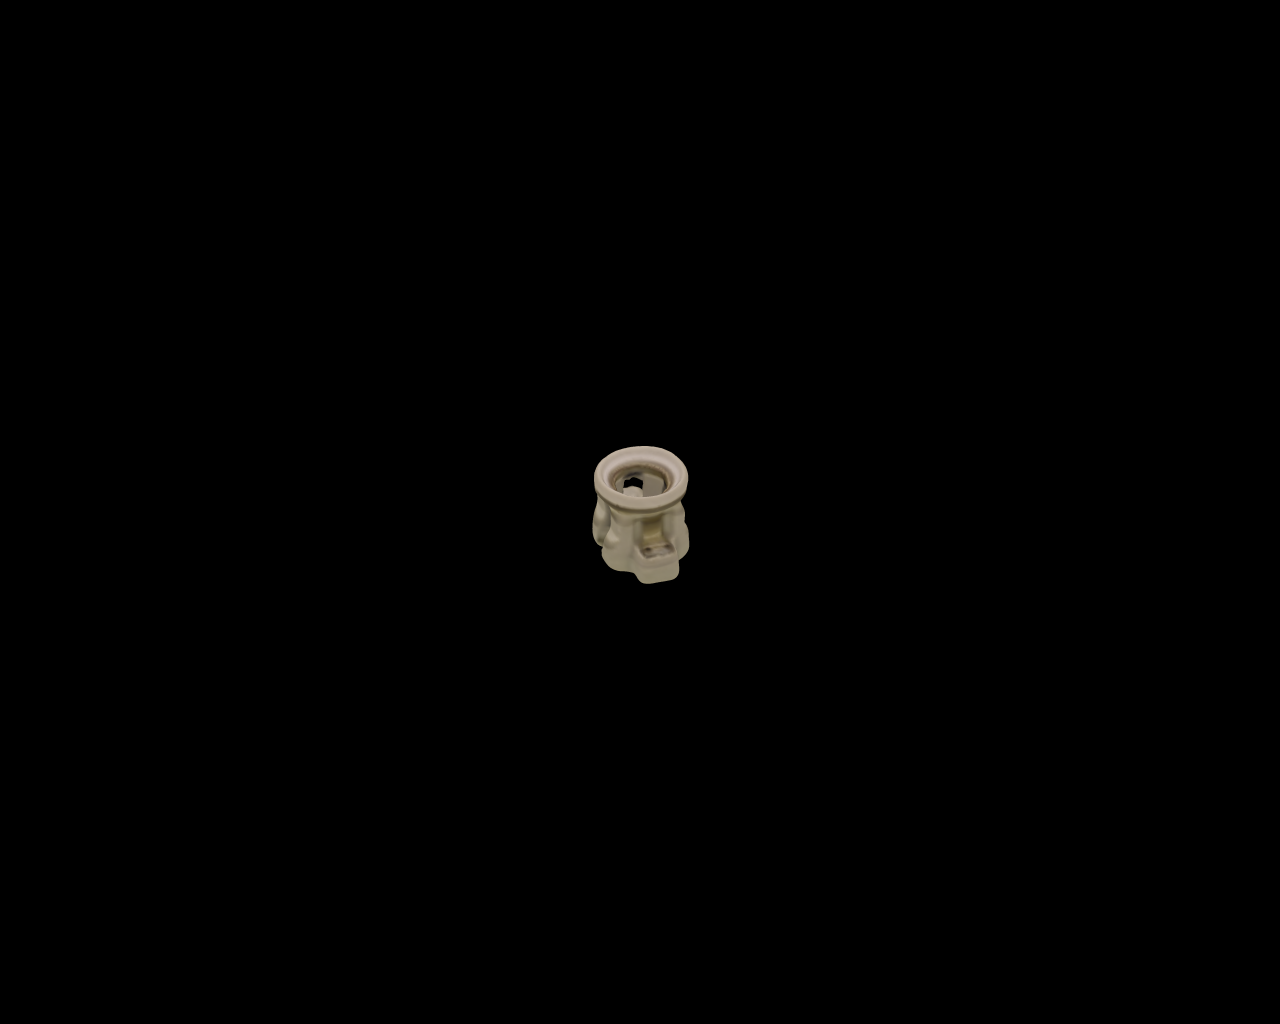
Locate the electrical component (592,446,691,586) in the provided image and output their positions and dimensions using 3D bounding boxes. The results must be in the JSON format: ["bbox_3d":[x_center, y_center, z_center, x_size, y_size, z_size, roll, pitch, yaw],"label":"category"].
[{"bbox_3d":[0.001,-0.003,0.650,0.058,0.056,0.078,-11,39,-14],"label":"electrical component"}]
